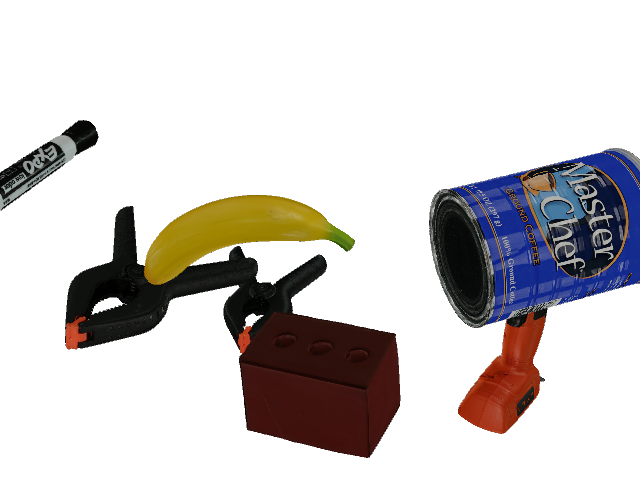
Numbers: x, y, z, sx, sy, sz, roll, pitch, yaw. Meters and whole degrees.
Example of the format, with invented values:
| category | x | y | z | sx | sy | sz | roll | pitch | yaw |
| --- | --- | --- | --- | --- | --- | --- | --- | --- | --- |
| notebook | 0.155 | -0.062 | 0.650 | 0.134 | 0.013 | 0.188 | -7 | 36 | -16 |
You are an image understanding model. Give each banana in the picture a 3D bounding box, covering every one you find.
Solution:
| category | x | y | z | sx | sy | sz | roll | pitch | yaw |
| --- | --- | --- | --- | --- | --- | --- | --- | --- | --- |
| banana | -0.074 | -0.001 | 0.844 | 0.198 | 0.069 | 0.037 | -9 | 31 | 30 |

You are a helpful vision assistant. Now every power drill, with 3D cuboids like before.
| category | x | y | z | sx | sy | sz | roll | pitch | yaw |
| --- | --- | --- | --- | --- | --- | --- | --- | --- | --- |
| power drill | 0.181 | 0.084 | 0.996 | 0.057 | 0.188 | 0.184 | 24 | 31 | 25 |

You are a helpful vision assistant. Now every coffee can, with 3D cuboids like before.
| category | x | y | z | sx | sy | sz | roll | pitch | yaw |
| --- | --- | --- | --- | --- | --- | --- | --- | --- | --- |
| coffee can | 0.163 | -0.003 | 0.775 | 0.140 | 0.103 | 0.103 | -14 | 3 | -14 |

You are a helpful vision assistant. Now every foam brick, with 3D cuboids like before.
| category | x | y | z | sx | sy | sz | roll | pitch | yaw |
| --- | --- | --- | --- | --- | --- | --- | --- | --- | --- |
| foam brick | 0.001 | 0.080 | 0.603 | 0.078 | 0.051 | 0.053 | 9 | 31 | 20 |

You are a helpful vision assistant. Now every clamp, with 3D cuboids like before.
| category | x | y | z | sx | sy | sz | roll | pitch | yaw |
| --- | --- | --- | --- | --- | --- | --- | --- | --- | --- |
| clamp | -0.182 | 0.036 | 1.027 | 0.165 | 0.036 | 0.209 | 26 | 36 | 23 |
| clamp | -0.056 | 0.064 | 1.243 | 0.120 | 0.039 | 0.171 | -4 | 39 | 8 |

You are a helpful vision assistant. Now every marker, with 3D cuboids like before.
| category | x | y | z | sx | sy | sz | roll | pitch | yaw |
| --- | --- | --- | --- | --- | --- | --- | --- | --- | --- |
| marker | -0.174 | -0.045 | 0.654 | 0.020 | 0.020 | 0.121 | 0 | 28 | 26 |
